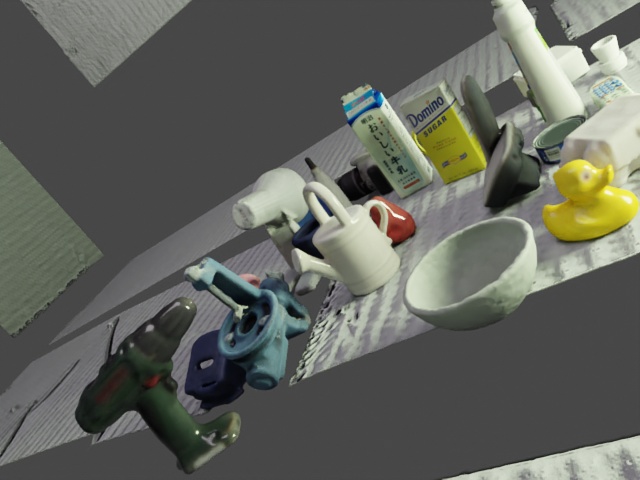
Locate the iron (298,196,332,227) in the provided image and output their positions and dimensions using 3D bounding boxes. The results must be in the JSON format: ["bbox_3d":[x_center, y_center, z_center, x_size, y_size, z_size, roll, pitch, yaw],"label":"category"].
[{"bbox_3d":[-0.047,-0.090,1.386,0.118,0.142,0.258,-36,17,3],"label":"iron"}]

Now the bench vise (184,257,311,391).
[{"bbox_3d":[-0.121,0.101,0.898,0.121,0.220,0.207,-34,17,10],"label":"bench vise"}]

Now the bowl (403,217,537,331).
[{"bbox_3d":[0.184,0.051,0.669,0.167,0.075,0.167,-34,17,12],"label":"bowl"}]

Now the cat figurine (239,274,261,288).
[{"bbox_3d":[-0.144,0.105,1.110,0.067,0.118,0.127,-44,18,-21],"label":"cat figurine"}]

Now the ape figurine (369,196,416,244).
[{"bbox_3d":[0.118,-0.038,1.006,0.076,0.092,0.078,-18,26,47],"label":"ape figurine"}]

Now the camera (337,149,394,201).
[{"bbox_3d":[0.108,-0.159,1.327,0.136,0.101,0.143,-27,20,29],"label":"camera"}]

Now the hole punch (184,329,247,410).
[{"bbox_3d":[-0.171,0.210,0.936,0.108,0.091,0.101,-25,21,34],"label":"hole punch"}]

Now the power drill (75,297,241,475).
[{"bbox_3d":[-0.210,0.215,0.799,0.229,0.209,0.075,-36,17,3],"label":"power drill"}]

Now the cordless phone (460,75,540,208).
[{"bbox_3d":[0.254,-0.154,0.877,0.094,0.185,0.147,-28,19,27],"label":"cordless phone"}]

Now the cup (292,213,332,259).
[{"bbox_3d":[0.010,0.004,1.106,0.091,0.095,0.118,-27,20,30],"label":"cup"}]

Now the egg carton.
[{"bbox_3d":[0.391,-0.131,0.741,0.150,0.069,0.107,-38,17,-3],"label":"egg carton"}]

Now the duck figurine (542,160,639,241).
[{"bbox_3d":[0.307,-0.053,0.677,0.104,0.086,0.078,-22,23,41],"label":"duck figurine"}]

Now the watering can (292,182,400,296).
[{"bbox_3d":[0.032,-0.008,0.921,0.100,0.194,0.173,-16,27,50],"label":"watering can"}]

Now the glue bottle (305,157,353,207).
[{"bbox_3d":[0.020,-0.111,1.252,0.037,0.173,0.078,-39,17,-4],"label":"glue bottle"}]

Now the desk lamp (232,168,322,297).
[{"bbox_3d":[-0.075,-0.020,1.133,0.117,0.214,0.203,-27,20,30],"label":"desk lamp"}]
